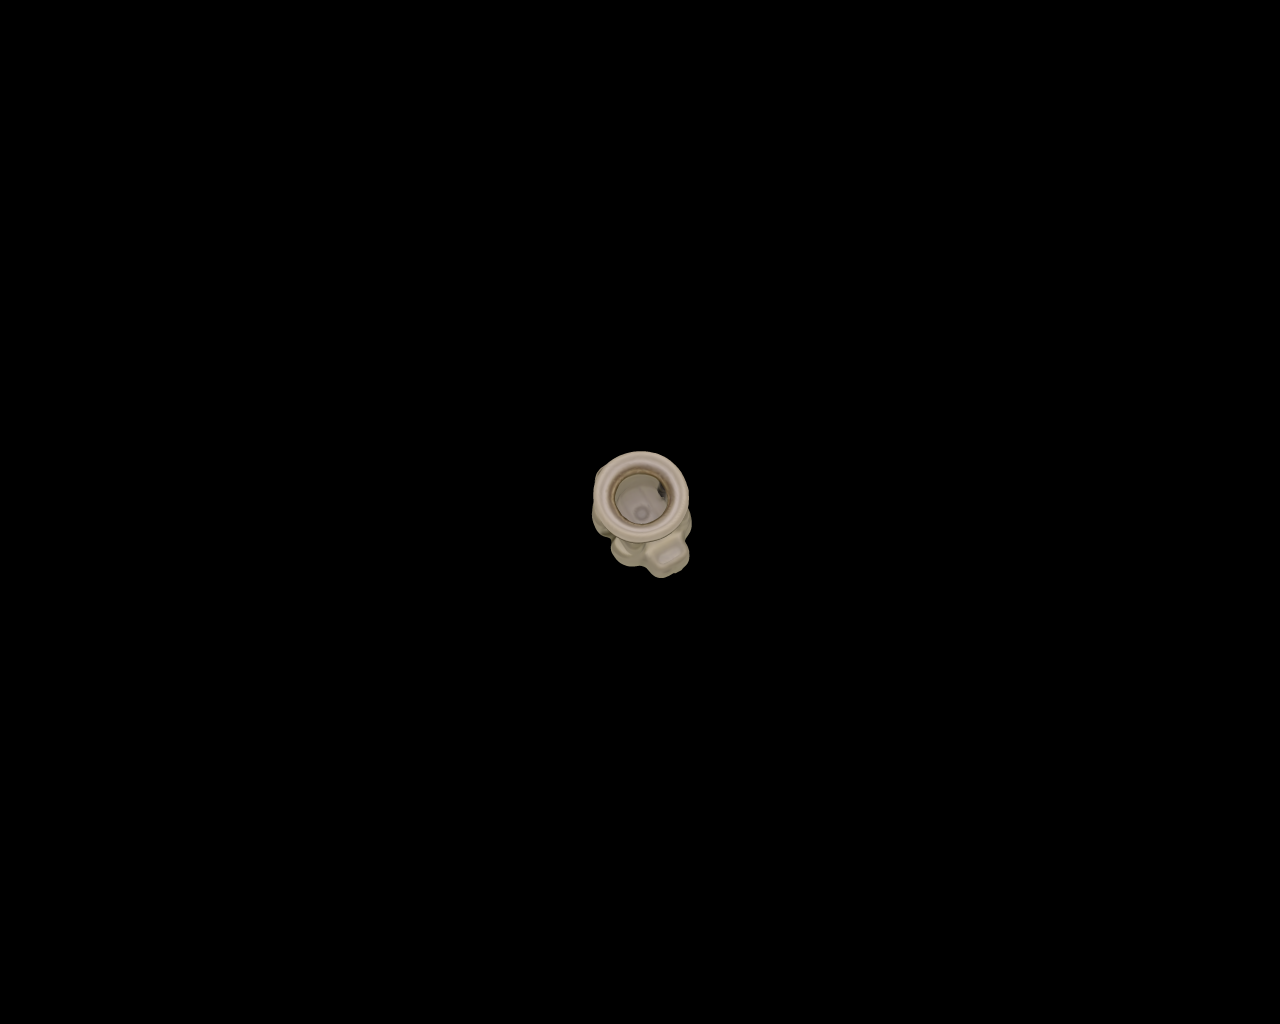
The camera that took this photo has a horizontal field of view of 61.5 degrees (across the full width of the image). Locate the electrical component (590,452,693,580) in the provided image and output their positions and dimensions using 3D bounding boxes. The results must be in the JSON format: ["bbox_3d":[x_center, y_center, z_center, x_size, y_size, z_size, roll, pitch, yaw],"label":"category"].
[{"bbox_3d":[0.001,-0.003,0.650,0.058,0.078,0.057,-30,-15,-9],"label":"electrical component"}]
